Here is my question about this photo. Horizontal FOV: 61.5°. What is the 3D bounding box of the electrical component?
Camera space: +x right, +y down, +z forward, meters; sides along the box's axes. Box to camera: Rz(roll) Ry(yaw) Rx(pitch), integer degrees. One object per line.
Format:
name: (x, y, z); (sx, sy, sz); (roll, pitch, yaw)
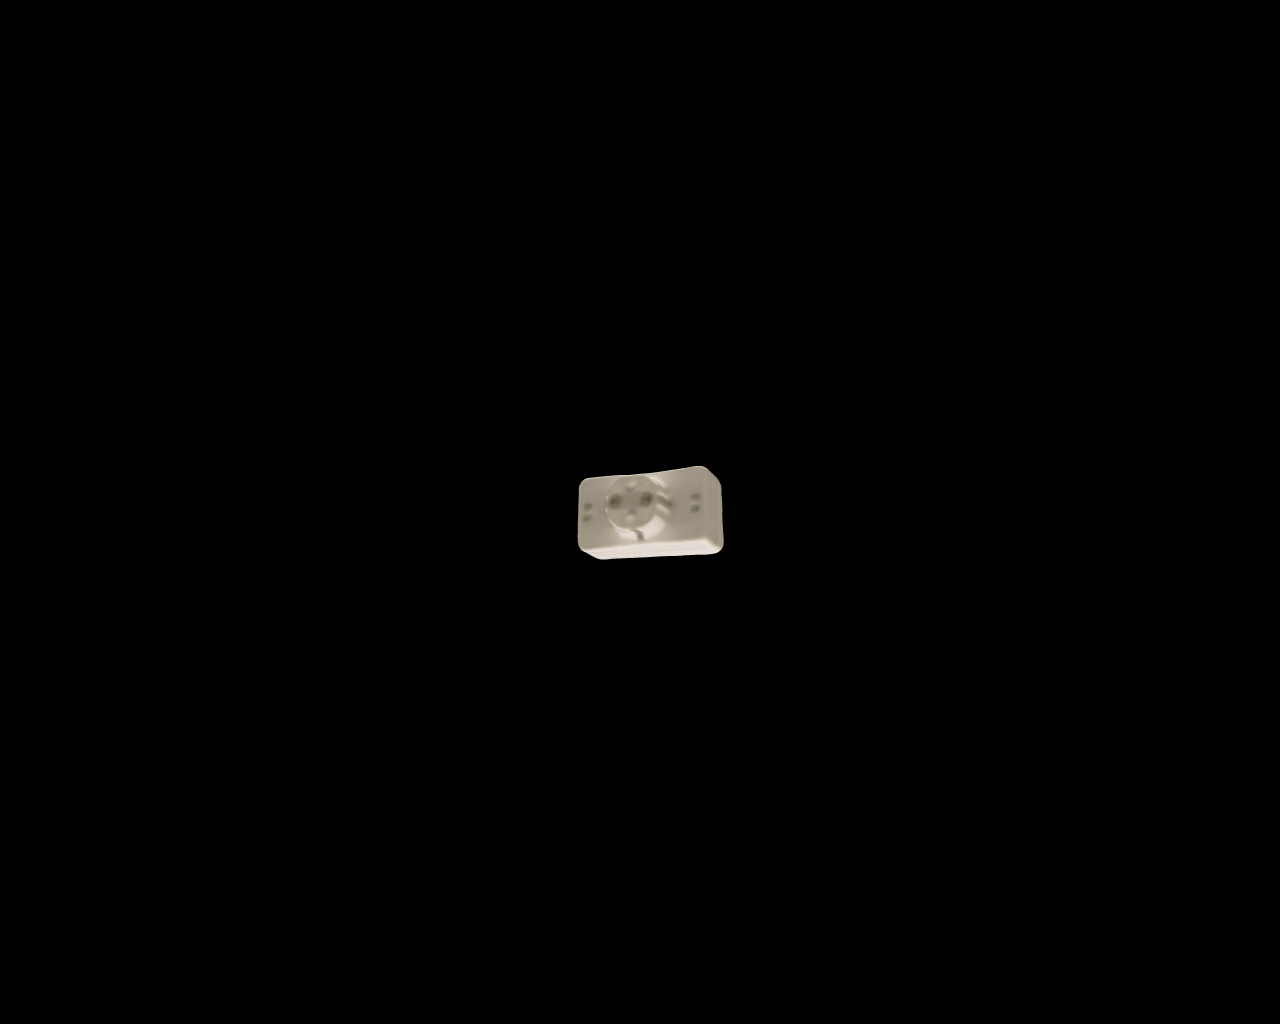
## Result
electrical component: (0.001, -0.003, 0.650); (0.083, 0.047, 0.075); (-5, -15, 18)
